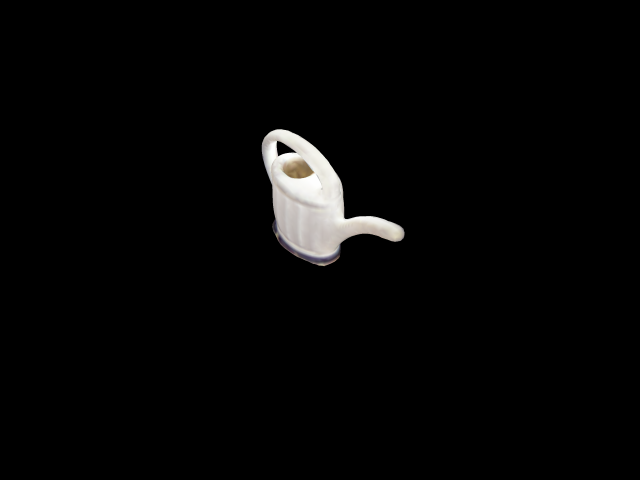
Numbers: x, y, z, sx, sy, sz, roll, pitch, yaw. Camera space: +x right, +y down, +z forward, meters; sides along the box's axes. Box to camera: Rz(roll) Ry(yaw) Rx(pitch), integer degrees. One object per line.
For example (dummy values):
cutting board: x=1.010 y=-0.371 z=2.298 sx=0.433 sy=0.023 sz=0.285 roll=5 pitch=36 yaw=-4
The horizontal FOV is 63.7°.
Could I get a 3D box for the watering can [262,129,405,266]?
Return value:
watering can: x=0.003 y=-0.043 z=0.850 sx=0.105 sy=0.219 sz=0.353 roll=-27 pitch=51 yaw=-24
